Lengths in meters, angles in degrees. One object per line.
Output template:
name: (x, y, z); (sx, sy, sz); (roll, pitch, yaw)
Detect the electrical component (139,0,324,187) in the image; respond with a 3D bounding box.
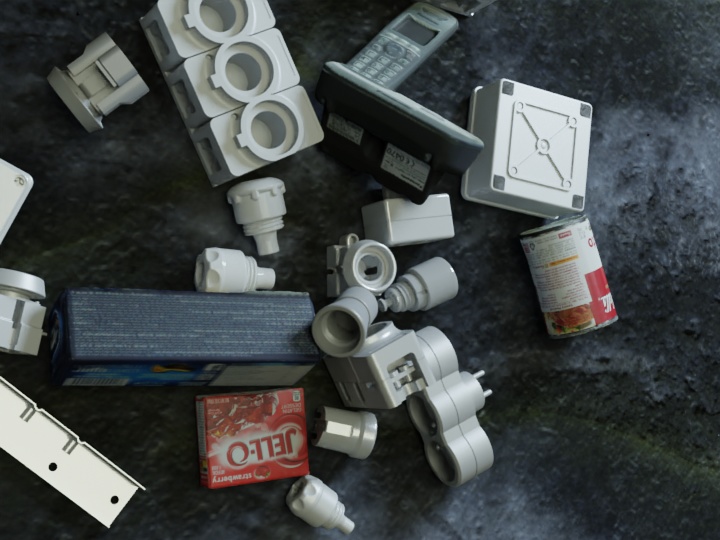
electrical component: (-0.103, -0.156, 0.879); (0.089, 0.062, 0.150); (-26, 97, -26)

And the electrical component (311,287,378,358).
electrical component: (-0.009, 0.038, 0.865); (0.044, 0.044, 0.065); (62, 21, -9)

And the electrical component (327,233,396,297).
electrical component: (0.000, 0.000, 0.919); (0.048, 0.055, 0.066); (2, 84, -27)

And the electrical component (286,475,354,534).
electrical component: (-0.030, 0.199, 0.897); (0.061, 0.035, 0.035); (41, 69, -20)

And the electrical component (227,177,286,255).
electrical component: (-0.082, -0.044, 0.890); (0.048, 0.048, 0.062); (-16, 99, -27)

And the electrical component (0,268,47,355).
electrical component: (-0.259, 0.030, 0.789); (0.066, 0.048, 0.055); (23, 72, -46)

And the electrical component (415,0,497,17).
electrical component: (0.057, -0.298, 0.973); (0.150, 0.062, 0.089); (10, 81, -26)

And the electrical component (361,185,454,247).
electrical component: (0.039, -0.061, 0.950); (0.066, 0.047, 0.076); (-7, 88, -27)

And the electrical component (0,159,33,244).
electrical component: (-0.310, -0.043, 0.767); (0.109, 0.056, 0.108); (30, 72, -21)

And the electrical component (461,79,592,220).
electrical component: (0.156, -0.112, 1.008); (0.109, 0.056, 0.108); (11, 80, -26)

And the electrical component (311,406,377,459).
electrical component: (-0.014, 0.136, 0.909); (0.046, 0.040, 0.040); (15, 78, -18)

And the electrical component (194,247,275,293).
electrical component: (-0.101, 0.005, 0.875); (0.062, 0.043, 0.043); (5, 83, -27)

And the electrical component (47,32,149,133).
electrical component: (-0.201, -0.143, 0.825); (0.057, 0.078, 0.058); (-38, 102, -5)

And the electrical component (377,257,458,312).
electrical component: (0.050, 0.017, 0.952); (0.078, 0.040, 0.040); (-23, 95, -26)

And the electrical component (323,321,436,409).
electrical component: (0.013, 0.079, 0.899); (0.050, 0.089, 0.055); (-27, 97, -26)

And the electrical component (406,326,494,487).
electrical component: (0.085, 0.114, 0.953); (0.074, 0.052, 0.138); (-24, 96, -27)
